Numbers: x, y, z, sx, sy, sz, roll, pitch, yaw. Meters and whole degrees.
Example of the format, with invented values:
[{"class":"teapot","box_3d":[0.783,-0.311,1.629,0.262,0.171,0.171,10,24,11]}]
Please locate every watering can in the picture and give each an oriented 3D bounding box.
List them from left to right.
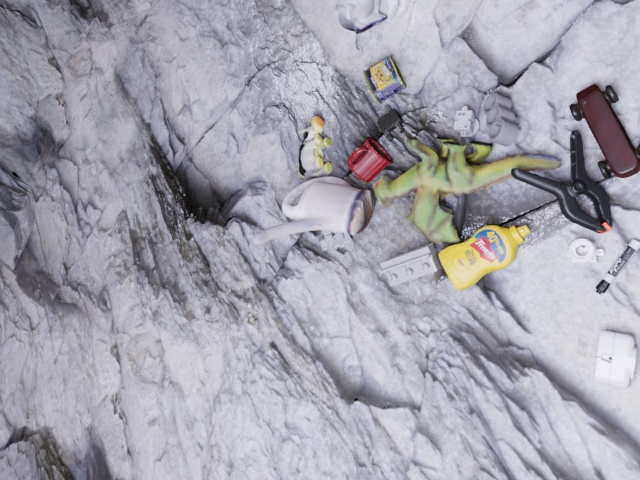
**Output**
[{"class":"watering can","box_3d":[0.004,-0.062,1.240,0.225,0.102,0.355,13,36,20]}]

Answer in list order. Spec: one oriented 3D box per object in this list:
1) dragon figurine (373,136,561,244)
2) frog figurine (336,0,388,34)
[{"class":"dragon figurine","box_3d":[0.301,-0.108,1.168,0.412,0.240,0.123,17,15,29]},{"class":"frog figurine","box_3d":[0.104,-0.651,1.391,0.138,0.157,0.124,-25,26,-9]}]
